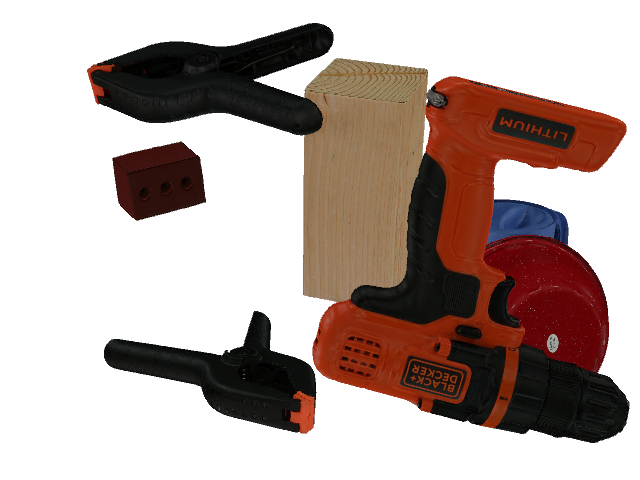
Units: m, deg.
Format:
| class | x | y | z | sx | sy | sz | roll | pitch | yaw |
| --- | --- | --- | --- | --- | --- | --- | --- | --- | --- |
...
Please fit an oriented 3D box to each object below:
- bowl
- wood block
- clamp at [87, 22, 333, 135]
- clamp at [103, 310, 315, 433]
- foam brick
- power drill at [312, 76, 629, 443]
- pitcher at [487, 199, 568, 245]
| class | x | y | z | sx | sy | sz | roll | pitch | yaw |
| --- | --- | --- | --- | --- | --- | --- | --- | --- | --- |
| bowl | 0.177 | 0.078 | 0.875 | 0.162 | 0.162 | 0.055 | 0 | 7 | -15 |
| wood block | 0.039 | -0.050 | 0.976 | 0.091 | 0.206 | 0.090 | 10 | 30 | 16 |
| clamp | -0.070 | -0.116 | 0.737 | 0.171 | 0.039 | 0.120 | 7 | 35 | 12 |
| clamp | -0.062 | 0.107 | 0.905 | 0.164 | 0.036 | 0.210 | -14 | 22 | -40 |
| foam brick | -0.163 | -0.061 | 1.076 | 0.078 | 0.053 | 0.051 | -17 | 30 | -21 |
| power drill | 0.104 | 0.014 | 0.592 | 0.184 | 0.188 | 0.057 | 14 | 11 | -5 |
| pitcher | 0.234 | 0.074 | 1.342 | 0.149 | 0.243 | 0.145 | 2 | 21 | 12 |
